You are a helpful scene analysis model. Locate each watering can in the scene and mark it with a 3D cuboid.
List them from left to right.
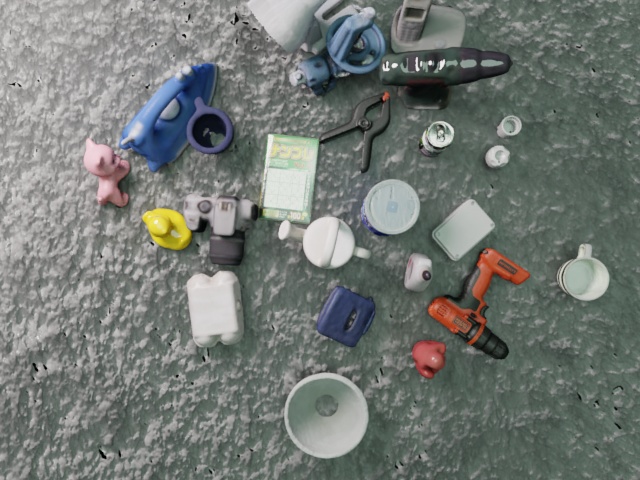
[{"bbox_3d":[0.010,0.006,1.096,0.173,0.194,0.101,-6,89,1],"label":"watering can"}]

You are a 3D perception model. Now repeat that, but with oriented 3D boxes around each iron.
[{"bbox_3d":[-0.297,-0.267,1.129,0.118,0.141,0.258,36,89,1],"label":"iron"}]

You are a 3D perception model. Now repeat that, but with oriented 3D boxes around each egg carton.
[{"bbox_3d":[-0.209,0.139,1.157,0.107,0.069,0.150,-8,89,0],"label":"egg carton"}]

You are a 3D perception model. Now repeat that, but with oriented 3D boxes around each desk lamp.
[{"bbox_3d":[-0.025,-0.441,1.094,0.203,0.213,0.118,-38,89,0],"label":"desk lamp"}]

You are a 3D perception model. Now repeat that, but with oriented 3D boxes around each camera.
[{"bbox_3d":[-0.202,-0.019,1.144,0.143,0.101,0.137,4,89,1],"label":"camera"}]

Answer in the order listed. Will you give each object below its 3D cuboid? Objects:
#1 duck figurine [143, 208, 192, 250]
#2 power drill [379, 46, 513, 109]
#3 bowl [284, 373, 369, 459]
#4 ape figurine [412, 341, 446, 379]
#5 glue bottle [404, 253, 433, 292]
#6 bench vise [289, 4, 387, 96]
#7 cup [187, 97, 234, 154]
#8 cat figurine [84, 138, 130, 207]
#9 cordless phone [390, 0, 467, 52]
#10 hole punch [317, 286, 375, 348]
[{"bbox_3d":[-0.311,-0.023,1.152,0.104,0.086,0.077,38,90,1],"label":"duck figurine"},{"bbox_3d":[0.224,-0.311,1.093,0.229,0.208,0.076,0,89,1],"label":"power drill"},{"bbox_3d":[0.014,0.344,1.150,0.167,0.074,0.167,0,89,0],"label":"bowl"},{"bbox_3d":[0.224,0.238,1.142,0.078,0.092,0.076,-44,89,0],"label":"ape figurine"},{"bbox_3d":[0.195,0.064,1.104,0.037,0.173,0.078,9,89,1],"label":"glue bottle"},{"bbox_3d":[0.045,-0.352,1.089,0.121,0.219,0.207,42,90,1],"label":"bench vise"},{"bbox_3d":[-0.218,-0.223,1.151,0.091,0.095,0.118,-22,89,0],"label":"cup"},{"bbox_3d":[-0.430,-0.134,1.139,0.067,0.117,0.128,0,89,1],"label":"cat figurine"},{"bbox_3d":[0.215,-0.423,1.106,0.147,0.185,0.094,4,89,1],"label":"cordless phone"},{"bbox_3d":[0.055,0.152,1.145,0.101,0.091,0.109,27,89,1],"label":"hole punch"}]
